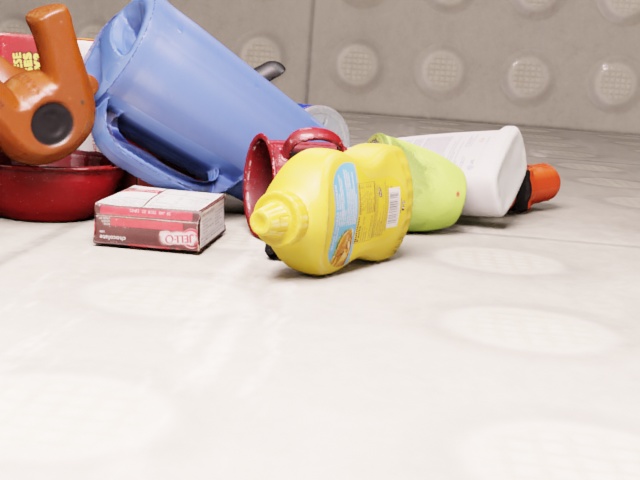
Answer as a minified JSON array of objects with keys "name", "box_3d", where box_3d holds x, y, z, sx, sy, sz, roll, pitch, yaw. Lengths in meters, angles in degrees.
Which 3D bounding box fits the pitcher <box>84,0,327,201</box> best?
[{"name":"pitcher","box_3d":[-0.108,-0.113,1.023,0.242,0.149,0.145,32,4,-30]}]

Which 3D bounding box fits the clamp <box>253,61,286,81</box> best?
[{"name":"clamp","box_3d":[-0.114,-0.118,1.117,0.171,0.120,0.039,-9,13,-11]}]

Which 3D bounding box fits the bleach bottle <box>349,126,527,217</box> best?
[{"name":"bleach bottle","box_3d":[0.089,-0.076,1.160,0.251,0.068,0.102,3,42,30]}]

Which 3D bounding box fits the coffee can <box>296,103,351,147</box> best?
[{"name":"coffee can","box_3d":[-0.044,-0.127,1.369,0.102,0.103,0.141,-4,13,-38]}]

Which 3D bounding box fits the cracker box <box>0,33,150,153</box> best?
[{"name":"cracker box","box_3d":[-0.238,-0.136,1.167,0.213,0.164,0.072,5,9,3]}]

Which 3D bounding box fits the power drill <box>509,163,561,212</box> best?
[{"name":"power drill","box_3d":[0.164,-0.069,1.273,0.184,0.057,0.188,-9,18,-42]}]

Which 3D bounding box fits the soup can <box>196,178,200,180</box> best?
[{"name":"soup can","box_3d":[-0.128,-0.100,1.285,0.102,0.068,0.069,-4,13,-39]}]

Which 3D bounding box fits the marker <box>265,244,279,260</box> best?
[{"name":"marker","box_3d":[-0.006,0.001,0.903,0.020,0.020,0.120,11,13,35]}]

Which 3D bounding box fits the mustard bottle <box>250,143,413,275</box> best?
[{"name":"mustard bottle","box_3d":[0.007,-0.023,0.823,0.058,0.096,0.191,11,12,29]}]

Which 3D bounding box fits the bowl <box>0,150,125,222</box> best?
[{"name":"bowl","box_3d":[-0.255,-0.051,0.988,0.162,0.055,0.162,4,10,-1]}]

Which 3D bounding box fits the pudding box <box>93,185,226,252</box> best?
[{"name":"pudding box","box_3d":[-0.133,-0.019,0.909,0.090,0.039,0.113,6,12,6]}]

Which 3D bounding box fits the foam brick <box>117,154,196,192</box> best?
[{"name":"foam brick","box_3d":[-0.170,-0.058,1.073,0.051,0.053,0.078,12,12,40]}]

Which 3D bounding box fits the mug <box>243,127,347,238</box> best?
[{"name":"mug","box_3d":[-0.015,-0.056,0.953,0.081,0.117,0.093,0,48,-20]}]
